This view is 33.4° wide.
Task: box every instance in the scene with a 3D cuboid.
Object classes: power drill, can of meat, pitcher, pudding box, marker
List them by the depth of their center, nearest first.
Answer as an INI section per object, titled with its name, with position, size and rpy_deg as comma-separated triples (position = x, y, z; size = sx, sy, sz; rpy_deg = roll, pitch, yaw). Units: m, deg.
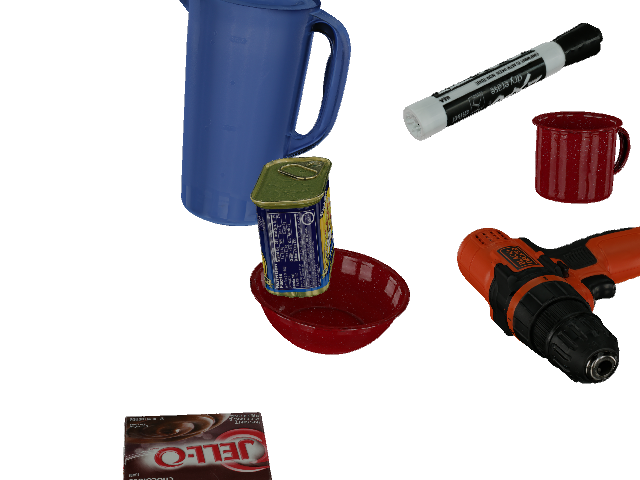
[marker]
position = 0.098, -0.085, 0.560
size = 0.121, 0.020, 0.020
rpy_deg = -27, 8, -17
[power drill]
position = 0.212, 0.030, 0.757
size = 0.187, 0.057, 0.184
rpy_deg = -9, 28, -15
[pudding box]
position = -0.096, 0.174, 0.828
size = 0.113, 0.039, 0.090
rpy_deg = -2, 25, -8
[can of meat]
position = -0.019, -0.012, 0.864
size = 0.057, 0.084, 0.102
rpy_deg = -2, 23, 7
[pitcher]
position = -0.071, -0.140, 1.099
size = 0.144, 0.243, 0.149
rpy_deg = -4, 27, -27

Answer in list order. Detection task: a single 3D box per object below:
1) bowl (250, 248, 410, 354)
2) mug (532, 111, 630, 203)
[bowl]
position = 0.008, 0.068, 1.082
size = 0.162, 0.055, 0.162
rpy_deg = 4, 28, -2
[mug]
position = 0.282, -0.090, 1.142
size = 0.117, 0.081, 0.093
rpy_deg = -11, 21, -26
